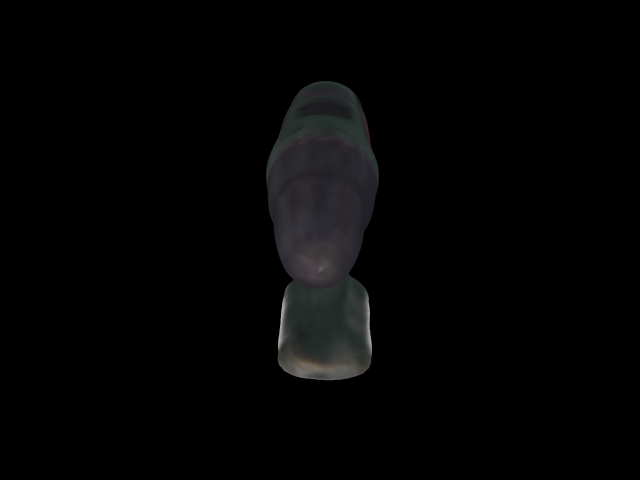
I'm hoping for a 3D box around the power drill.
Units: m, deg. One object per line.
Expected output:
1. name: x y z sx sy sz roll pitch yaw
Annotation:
1. power drill: 0.004 0.001 0.400 0.075 0.208 0.229 0 43 0
